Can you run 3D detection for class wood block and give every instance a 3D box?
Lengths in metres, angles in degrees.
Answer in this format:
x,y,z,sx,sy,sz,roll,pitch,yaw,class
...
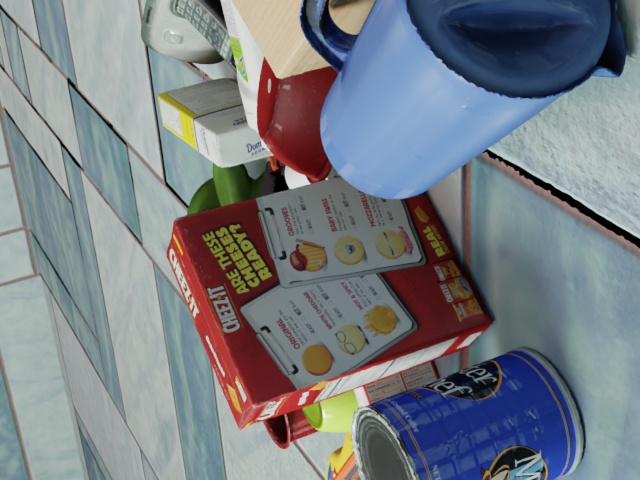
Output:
x,y,z,sx,sy,sz,roll,pitch,yaw,class
0.024,-0.213,0.742,0.091,0.090,0.206,60,144,12,wood block

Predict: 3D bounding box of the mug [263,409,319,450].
x,y,z,sx,sy,sz,roll,pitch,yaw,class
-0.024,0.167,1.196,0.117,0.081,0.093,61,156,26,mug

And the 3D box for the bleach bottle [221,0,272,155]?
x,y,z,sx,sy,sz,roll,pitch,yaw,class
-0.062,-0.207,1.023,0.102,0.068,0.251,-124,23,-70,bleach bottle

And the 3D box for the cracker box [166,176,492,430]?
x,y,z,sx,sy,sz,roll,pitch,yaw,class
0.005,0.039,0.860,0.164,0.213,0.072,64,156,21,cracker box

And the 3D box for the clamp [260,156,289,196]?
x,y,z,sx,sy,sz,roll,pitch,yaw,class
-0.007,0.001,1.047,0.165,0.036,0.210,-25,61,29,clamp

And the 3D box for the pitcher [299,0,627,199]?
x,y,z,sx,sy,sz,roll,pitch,yaw,class
0.070,-0.116,0.701,0.149,0.144,0.243,65,160,8,pitcher

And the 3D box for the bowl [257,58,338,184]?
x,y,z,sx,sy,sz,roll,pitch,yaw,class
-0.019,-0.130,0.927,0.162,0.055,0.162,-175,90,-75,bowl

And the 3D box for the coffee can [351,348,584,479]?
x,y,z,sx,sy,sz,roll,pitch,yaw,class
0.108,0.150,0.794,0.103,0.140,0.103,49,148,46,coffee can

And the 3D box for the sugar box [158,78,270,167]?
x,y,z,sx,sy,sz,roll,pitch,yaw,class
-0.102,-0.129,1.154,0.176,0.093,0.048,40,142,54,sugar box

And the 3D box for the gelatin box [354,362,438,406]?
x,y,z,sx,sy,sz,roll,pitch,yaw,class
0.066,0.125,0.965,0.089,0.073,0.030,70,159,7,gelatin box

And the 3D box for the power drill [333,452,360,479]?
x,y,z,sx,sy,sz,roll,pitch,yaw,class
0.102,0.237,0.897,0.188,0.057,0.185,38,139,11,power drill

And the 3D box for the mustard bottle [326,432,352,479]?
x,y,z,sx,sy,sz,roll,pitch,yaw,class
0.047,0.258,1.126,0.096,0.058,0.192,59,155,19,mustard bottle
